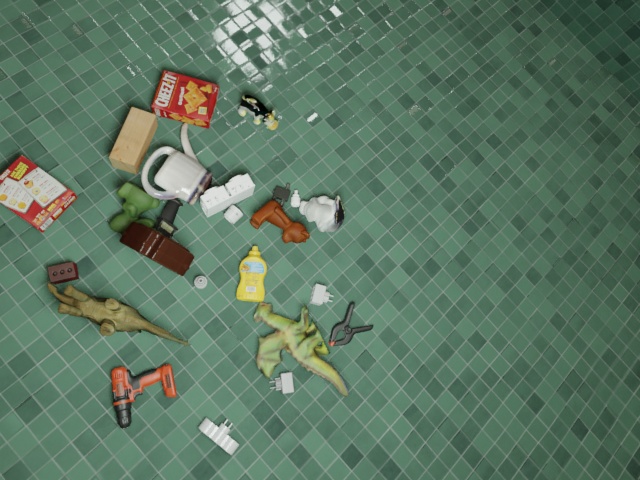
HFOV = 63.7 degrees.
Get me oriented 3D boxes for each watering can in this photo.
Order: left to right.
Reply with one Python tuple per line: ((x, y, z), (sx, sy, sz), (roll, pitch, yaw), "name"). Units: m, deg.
((-0.479, -0.262, 1.822), (0.223, 0.102, 0.356), (33, 51, -13), "watering can")

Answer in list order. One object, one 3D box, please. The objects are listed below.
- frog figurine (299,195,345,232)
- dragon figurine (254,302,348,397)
((0.006, -0.096, 1.909), (0.159, 0.122, 0.138), (-4, 82, 23), "frog figurine")
((-0.094, 0.376, 1.723), (0.244, 0.120, 0.416), (-24, 71, -12), "dragon figurine")
